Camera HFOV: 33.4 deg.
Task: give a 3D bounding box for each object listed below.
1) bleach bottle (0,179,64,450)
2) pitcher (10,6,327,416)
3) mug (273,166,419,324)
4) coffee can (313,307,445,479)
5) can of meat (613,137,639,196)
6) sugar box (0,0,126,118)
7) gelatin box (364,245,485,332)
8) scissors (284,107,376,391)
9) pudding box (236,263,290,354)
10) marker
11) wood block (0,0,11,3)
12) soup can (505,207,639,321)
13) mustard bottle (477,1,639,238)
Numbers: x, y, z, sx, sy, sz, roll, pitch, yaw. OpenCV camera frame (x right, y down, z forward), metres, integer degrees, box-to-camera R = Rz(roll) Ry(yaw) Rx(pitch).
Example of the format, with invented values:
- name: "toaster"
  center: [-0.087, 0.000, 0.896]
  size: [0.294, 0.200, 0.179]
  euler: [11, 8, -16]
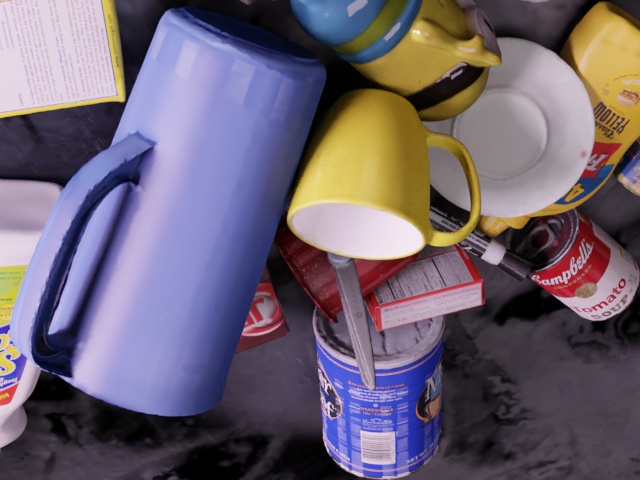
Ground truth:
- name: "bleach bottle"
  center: [-0.238, 0.074, 0.777]
  size: [0.102, 0.068, 0.251]
  euler: [1, 129, -17]
- name: "pitcher"
  center: [-0.092, -0.019, 0.677]
  size: [0.145, 0.149, 0.243]
  euler: [19, 107, -10]
- name: "mug"
  center: [0.012, -0.009, 0.782]
  size: [0.081, 0.093, 0.117]
  euler: [-34, 95, 4]
- name: "coffee can"
  center: [0.049, 0.112, 0.872]
  size: [0.102, 0.103, 0.140]
  euler: [-12, 130, -9]
- name: "can of meat"
  center: [0.286, -0.071, 0.833]
  size: [0.102, 0.057, 0.084]
  euler: [19, 122, -30]
- name: "sugar box"
  center: [-0.210, -0.119, 0.642]
  size: [0.176, 0.048, 0.093]
  euler: [-8, 128, -8]
- name: "gelatin box"
  center: [0.074, 0.029, 0.832]
  size: [0.089, 0.073, 0.030]
  euler: [-15, 131, -7]
- name: "scissors"
  center: [-0.005, 0.001, 0.731]
  size: [0.096, 0.202, 0.016]
  euler: [1, 163, 8]
- name: "pudding box"
  center: [-0.088, 0.052, 0.821]
  size: [0.113, 0.039, 0.090]
  euler: [-20, 131, -2]
- name: "marker"
  center: [0.111, -0.003, 0.818]
  size: [0.121, 0.020, 0.020]
  euler: [29, 118, -1]
- name: "wood block"
  center: [-0.206, -0.220, 0.512]
  size: [0.090, 0.090, 0.206]
  euler: [-15, 121, -8]
- name: "soup can"
  center: [0.207, 0.017, 0.870]
  size: [0.069, 0.068, 0.102]
  euler: [-43, 128, 17]
- name: "mustard bottle"
  center: [0.182, -0.076, 0.794]
  size: [0.096, 0.058, 0.192]
  euler: [25, 117, -28]
